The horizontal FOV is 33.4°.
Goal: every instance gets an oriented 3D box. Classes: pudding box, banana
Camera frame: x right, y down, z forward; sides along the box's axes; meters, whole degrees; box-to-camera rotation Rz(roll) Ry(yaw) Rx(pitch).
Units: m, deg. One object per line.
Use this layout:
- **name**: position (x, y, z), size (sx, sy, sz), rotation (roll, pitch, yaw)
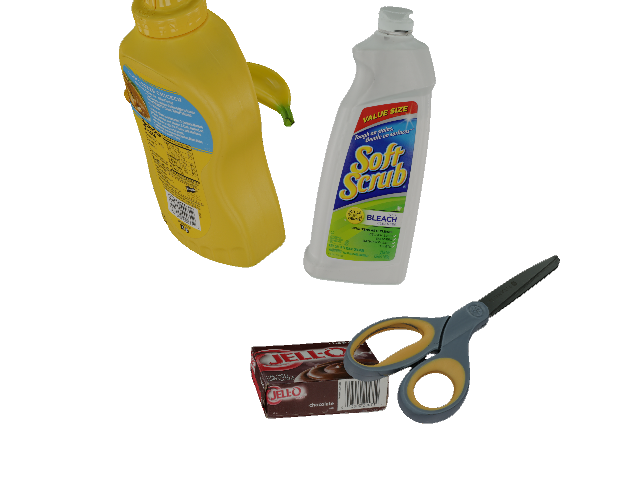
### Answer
- **pudding box**: position (-0.003, 0.124, 0.971), size (0.113, 0.039, 0.090), rotation (-1, 16, -12)
- **banana**: position (-0.112, -0.166, 1.143), size (0.198, 0.037, 0.069), rotation (9, 46, 18)

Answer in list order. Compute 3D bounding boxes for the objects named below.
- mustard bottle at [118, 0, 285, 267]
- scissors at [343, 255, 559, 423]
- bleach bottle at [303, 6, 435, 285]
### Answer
- **mustard bottle**: position (-0.075, -0.077, 0.633), size (0.058, 0.191, 0.096), rotation (-36, 49, -26)
- **scissors**: position (0.114, 0.070, 0.762), size (0.201, 0.096, 0.016), rotation (-16, -39, -21)
- **bleach bottle**: position (0.046, -0.086, 0.974), size (0.102, 0.251, 0.068), rotation (5, 22, -1)
